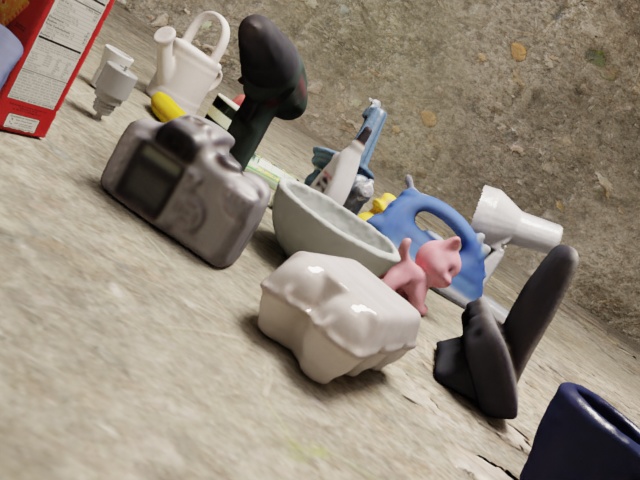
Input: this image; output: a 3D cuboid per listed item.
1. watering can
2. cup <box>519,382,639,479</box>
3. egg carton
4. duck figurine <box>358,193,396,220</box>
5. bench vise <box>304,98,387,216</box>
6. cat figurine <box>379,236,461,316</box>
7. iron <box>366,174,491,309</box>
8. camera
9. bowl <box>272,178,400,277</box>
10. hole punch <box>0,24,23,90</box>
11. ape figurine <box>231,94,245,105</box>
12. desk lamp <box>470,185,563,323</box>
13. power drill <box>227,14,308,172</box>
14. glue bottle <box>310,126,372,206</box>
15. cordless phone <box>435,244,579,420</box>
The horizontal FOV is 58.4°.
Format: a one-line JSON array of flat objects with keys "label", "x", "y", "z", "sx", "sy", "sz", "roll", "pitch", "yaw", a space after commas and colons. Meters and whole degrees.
[{"label": "watering can", "x": -0.237, "y": -0.334, "z": 1.062, "sx": 0.101, "sy": 0.194, "sz": 0.173, "roll": 34, "pitch": 12, "yaw": 3}, {"label": "cup", "x": 0.208, "y": 0.181, "z": 0.442, "sx": 0.092, "sy": 0.095, "sz": 0.117, "roll": 29, "pitch": 13, "yaw": -18}, {"label": "egg carton", "x": 0.019, "y": 0.063, "z": 0.478, "sx": 0.107, "sy": 0.069, "sz": 0.151, "roll": 39, "pitch": 14, "yaw": 26}, {"label": "duck figurine", "x": 0.126, "y": -0.052, "z": 1.153, "sx": 0.077, "sy": 0.086, "sz": 0.105, "roll": 41, "pitch": 15, "yaw": 33}, {"label": "bench vise", "x": 0.068, "y": -0.131, "z": 0.996, "sx": 0.122, "sy": 0.219, "sz": 0.206, "roll": 22, "pitch": 17, "yaw": -42}, {"label": "cat figurine", "x": 0.140, "y": 0.035, "z": 0.777, "sx": 0.128, "sy": 0.117, "sz": 0.067, "roll": 23, "pitch": 16, "yaw": -39}, {"label": "iron", "x": 0.212, "y": 0.004, "z": 1.022, "sx": 0.258, "sy": 0.141, "sz": 0.119, "roll": 34, "pitch": 12, "yaw": 4}, {"label": "camera", "x": -0.107, "y": -0.059, "z": 0.555, "sx": 0.143, "sy": 0.100, "sz": 0.137, "roll": 35, "pitch": 12, "yaw": 6}, {"label": "bowl", "x": 0.006, "y": 0.002, "z": 0.666, "sx": 0.167, "sy": 0.074, "sz": 0.167, "roll": 32, "pitch": 12, "yaw": -7}, {"label": "hole punch", "x": -0.279, "y": -0.127, "z": 0.404, "sx": 0.109, "sy": 0.091, "sz": 0.101, "roll": 27, "pitch": 14, "yaw": -27}, {"label": "ape figurine", "x": -0.168, "y": -0.243, "z": 1.125, "sx": 0.076, "sy": 0.092, "sz": 0.078, "roll": 35, "pitch": 12, "yaw": 10}, {"label": "desk lamp", "x": 0.346, "y": 0.028, "z": 1.099, "sx": 0.203, "sy": 0.213, "sz": 0.118, "roll": 35, "pitch": 12, "yaw": 10}, {"label": "power drill", "x": -0.085, "y": -0.139, "z": 0.664, "sx": 0.075, "sy": 0.208, "sz": 0.230, "roll": 34, "pitch": 12, "yaw": 5}, {"label": "glue bottle", "x": 0.030, "y": -0.104, "z": 0.905, "sx": 0.037, "sy": 0.173, "sz": 0.078, "roll": 25, "pitch": 15, "yaw": -34}, {"label": "cordless phone", "x": 0.209, "y": 0.083, "z": 0.608, "sx": 0.094, "sy": 0.185, "sz": 0.148, "roll": 33, "pitch": 12, "yaw": 1}]
